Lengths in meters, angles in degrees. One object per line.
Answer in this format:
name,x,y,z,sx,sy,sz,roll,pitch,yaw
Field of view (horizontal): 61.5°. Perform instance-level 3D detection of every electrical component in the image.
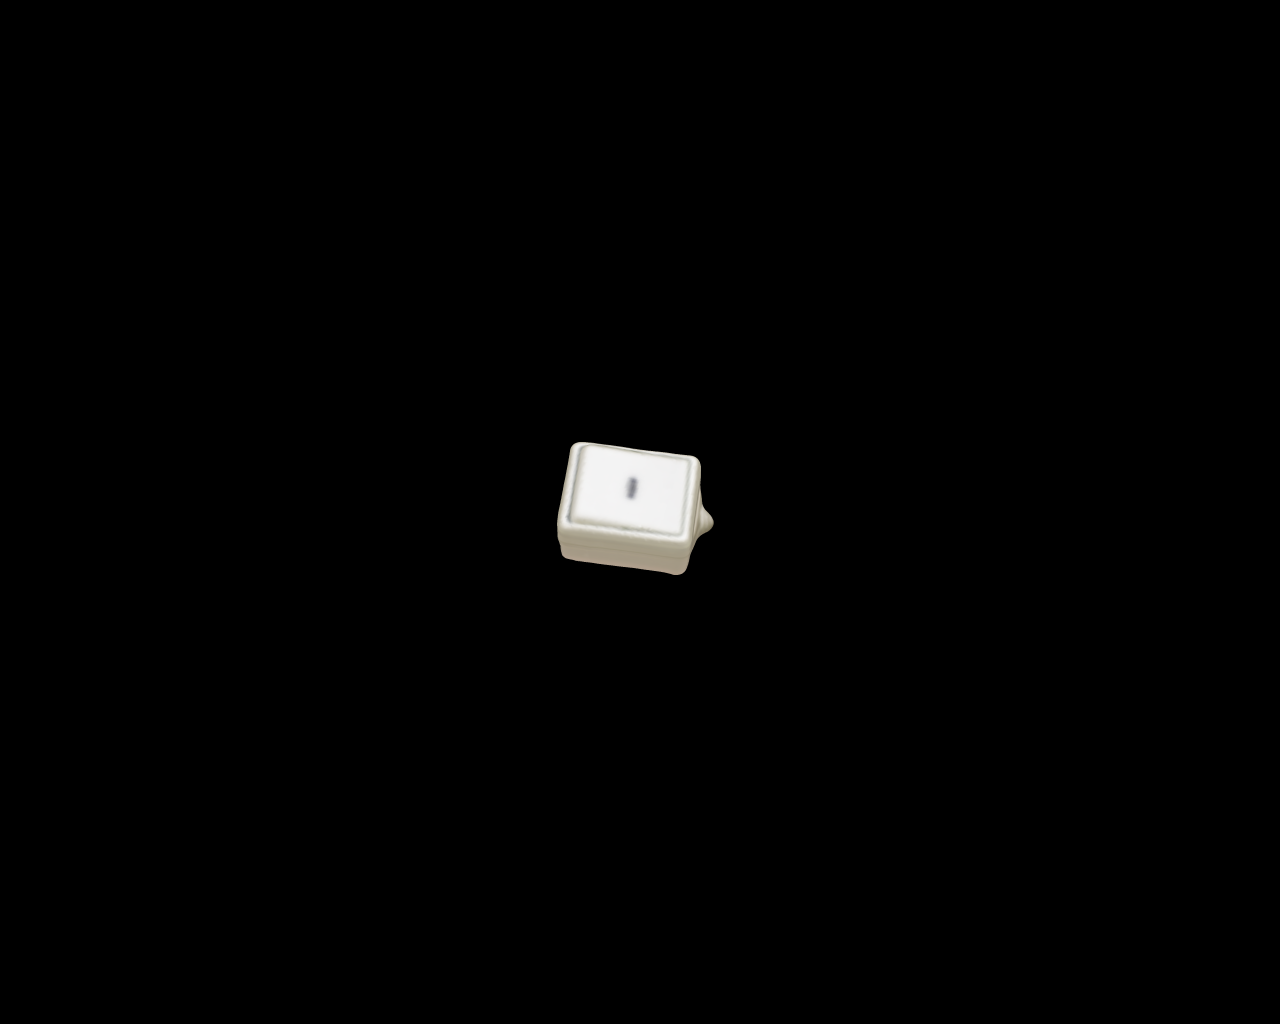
electrical component,0.001,-0.003,0.650,0.096,0.062,0.061,8,-23,3
